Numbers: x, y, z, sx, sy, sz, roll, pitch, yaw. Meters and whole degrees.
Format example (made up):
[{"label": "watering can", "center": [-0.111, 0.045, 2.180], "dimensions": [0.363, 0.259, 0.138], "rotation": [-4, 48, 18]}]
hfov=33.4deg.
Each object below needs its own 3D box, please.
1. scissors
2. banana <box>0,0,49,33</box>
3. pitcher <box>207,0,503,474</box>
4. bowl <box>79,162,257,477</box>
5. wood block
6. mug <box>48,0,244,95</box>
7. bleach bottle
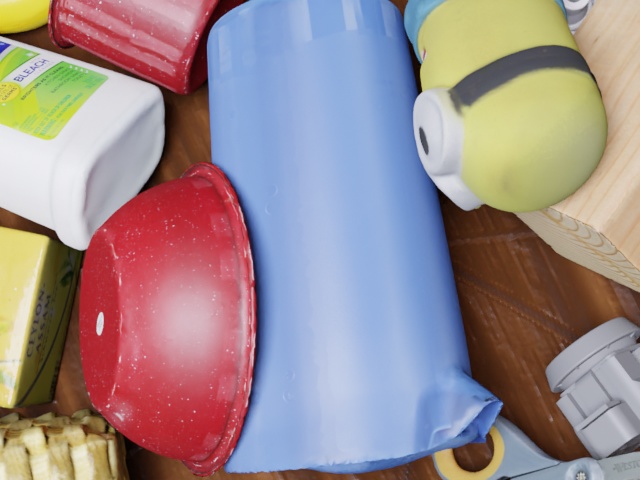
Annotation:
[{"label": "scissors", "center": [0.121, 0.104, 0.532], "dimensions": [0.202, 0.016, 0.096], "rotation": [-43, 48, 35]}, {"label": "banana", "center": [-0.230, -0.168, 0.642], "dimensions": [0.198, 0.037, 0.069], "rotation": [20, 83, 8]}, {"label": "pitcher", "center": [-0.004, 0.001, 0.565], "dimensions": [0.149, 0.145, 0.243], "rotation": [-6, 80, -7]}, {"label": "bowl", "center": [-0.086, 0.040, 0.542], "dimensions": [0.055, 0.162, 0.162], "rotation": [1, 83, -25]}, {"label": "wood block", "center": [0.189, -0.083, 0.548], "dimensions": [0.206, 0.090, 0.090], "rotation": [-56, 38, -2]}, {"label": "mug", "center": [-0.089, -0.143, 0.594], "dimensions": [0.081, 0.093, 0.117], "rotation": [26, 114, 4]}, {"label": "bleach bottle", "center": [-0.219, -0.081, 0.601], "dimensions": [0.251, 0.068, 0.102], "rotation": [20, 45, 12]}]
